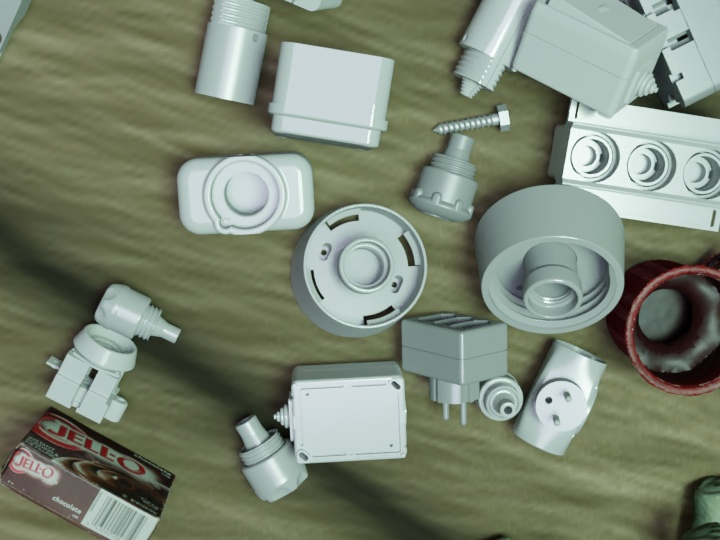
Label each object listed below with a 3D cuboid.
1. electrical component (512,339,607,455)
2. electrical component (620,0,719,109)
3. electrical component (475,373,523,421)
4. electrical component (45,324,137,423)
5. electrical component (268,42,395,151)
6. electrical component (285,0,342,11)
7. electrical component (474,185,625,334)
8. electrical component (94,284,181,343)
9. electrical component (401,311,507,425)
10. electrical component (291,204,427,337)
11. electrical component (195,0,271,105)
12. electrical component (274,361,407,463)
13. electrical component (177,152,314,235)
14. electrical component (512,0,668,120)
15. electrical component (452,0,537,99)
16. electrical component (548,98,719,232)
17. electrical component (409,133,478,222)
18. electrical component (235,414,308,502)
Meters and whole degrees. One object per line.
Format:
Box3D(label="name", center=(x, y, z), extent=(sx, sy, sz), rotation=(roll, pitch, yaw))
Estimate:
Box3D(label="electrical component", center=(0.148, 0.097, 0.794), extent=(0.044, 0.079, 0.077), rotation=(25, 97, 6))
Box3D(label="electrical component", center=(0.234, -0.169, 0.773), extent=(0.056, 0.050, 0.089), rotation=(-27, 98, 1))
Box3D(label="electrical component", center=(0.105, 0.096, 0.800), extent=(0.035, 0.061, 0.035), rotation=(0, 98, -2))
Box3D(label="electrical component", center=(-0.195, 0.074, 0.793), extent=(0.066, 0.048, 0.055), rotation=(28, 104, -6))
Box3D(label="electrical component", center=(-0.021, -0.116, 0.738), extent=(0.078, 0.113, 0.057), rotation=(9, 95, -4))
Box3D(label="electrical component", center=(-0.052, -0.218, 0.743), extent=(0.089, 0.056, 0.050), rotation=(25, 111, 10))
Box3D(label="electrical component", center=(0.135, 0.000, 0.762), extent=(0.108, 0.060, 0.108), rotation=(3, 135, 3))
Box3D(label="electrical component", center=(-0.162, 0.036, 0.794), extent=(0.061, 0.035, 0.035), rotation=(27, 96, -8))
Box3D(label="electrical component", center=(0.069, 0.075, 0.787), extent=(0.047, 0.066, 0.076), rotation=(-8, 101, -38))
Box3D(label="electrical component", center=(0.000, 0.000, 0.793), extent=(0.099, 0.064, 0.099), rotation=(1, 86, -8))
Box3D(label="electrical component", center=(-0.089, -0.161, 0.764), extent=(0.043, 0.043, 0.081), rotation=(12, 97, -4))
Box3D(label="electrical component", center=(-0.015, 0.103, 0.796), extent=(0.096, 0.061, 0.061), rotation=(-3, 99, -2))
Box3D(label="electrical component", center=(-0.081, -0.056, 0.771), extent=(0.095, 0.059, 0.053), rotation=(-3, 98, -2))
Box3D(label="electrical component", center=(0.165, -0.153, 0.741), extent=(0.096, 0.062, 0.061), rotation=(32, 130, 20))
Box3D(label="electrical component", center=(0.095, -0.161, 0.772), extent=(0.043, 0.043, 0.081), rotation=(27, 97, -6))
Box3D(label="electrical component", center=(0.202, -0.077, 0.779), extent=(0.121, 0.063, 0.078), rotation=(8, 98, -4))
Box3D(label="electrical component", center=(0.066, -0.068, 0.785), extent=(0.048, 0.048, 0.062), rotation=(18, 90, -5))
Box3D(label="electrical component", center=(-0.071, 0.139, 0.808), extent=(0.043, 0.043, 0.062), rotation=(-30, 97, 2))
